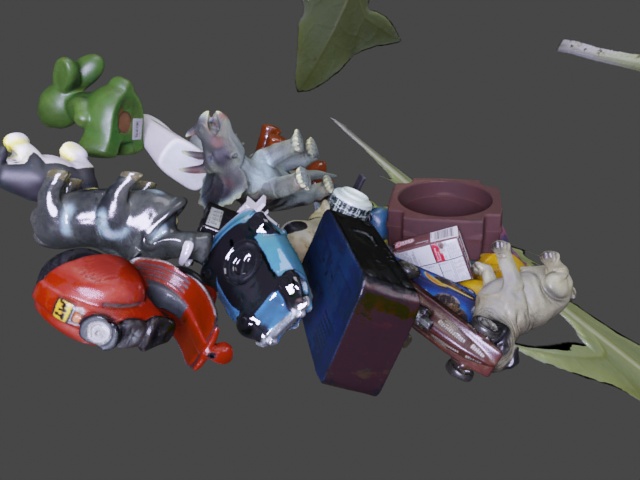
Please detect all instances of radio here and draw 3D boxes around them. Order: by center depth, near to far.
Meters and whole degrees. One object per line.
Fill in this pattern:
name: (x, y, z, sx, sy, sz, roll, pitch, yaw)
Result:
radio: (0.034, 0.061, 0.644, 0.073, 0.131, 0.230, 17, 19, -18)

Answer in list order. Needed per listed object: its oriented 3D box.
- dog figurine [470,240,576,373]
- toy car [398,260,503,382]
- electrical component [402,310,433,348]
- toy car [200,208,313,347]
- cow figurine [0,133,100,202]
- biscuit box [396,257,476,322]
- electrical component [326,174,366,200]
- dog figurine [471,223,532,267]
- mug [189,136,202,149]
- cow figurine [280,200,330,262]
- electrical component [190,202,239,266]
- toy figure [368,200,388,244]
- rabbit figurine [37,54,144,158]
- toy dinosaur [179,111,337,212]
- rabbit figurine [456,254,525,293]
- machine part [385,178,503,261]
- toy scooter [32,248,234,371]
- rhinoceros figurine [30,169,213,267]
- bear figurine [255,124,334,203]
dog figurine: (0.296, 0.118, 0.788, 0.172, 0.121, 0.190, 11, 59, 7)
toy car: (0.154, 0.109, 0.738, 0.053, 0.089, 0.202, 3, 29, -50)
electrical component: (0.088, 0.101, 0.715, 0.102, 0.078, 0.045, 45, 3, 35)
toy car: (-0.058, 0.047, 0.619, 0.162, 0.109, 0.102, 50, 11, 34)
cow figurine: (-0.350, -0.076, 0.636, 0.167, 0.068, 0.098, 3, 34, -47)
biscuit box: (0.156, 0.079, 0.868, 0.203, 0.059, 0.063, 23, 18, -7)
electrical component: (0.045, -0.082, 1.079, 0.048, 0.119, 0.075, 20, 21, -17)
dog figurine: (0.388, 0.040, 1.113, 0.219, 0.191, 0.108, 12, 9, 11)
mug: (-0.195, -0.151, 1.034, 0.109, 0.080, 0.107, 19, 30, -30)
cow figurine: (-0.002, -0.003, 0.861, 0.127, 0.085, 0.195, 35, 25, 24)
electrical component: (-0.104, 0.010, 0.725, 0.134, 0.058, 0.115, 22, 20, -11)
toy figure: (0.125, -0.038, 1.124, 0.089, 0.082, 0.180, 38, 24, 30)
rabbit figurine: (-0.391, -0.218, 0.877, 0.170, 0.158, 0.121, 13, 25, 12)
toy dinosaur: (-0.091, -0.103, 0.948, 0.192, 0.131, 0.404, -15, -9, 13)
rabbit figurine: (0.306, 0.100, 0.973, 0.173, 0.121, 0.162, -16, 52, -44)
machine part: (0.229, -0.041, 0.995, 0.202, 0.087, 0.201, 2, 27, 14)
toy scooter: (-0.151, 0.067, 0.483, 0.135, 0.075, 0.183, 40, 18, 35)
rhinoceros figurine: (-0.212, -0.017, 0.584, 0.190, 0.112, 0.073, 8, -7, -10)
bear figurine: (-0.043, -0.153, 1.155, 0.196, 0.131, 0.120, 13, 23, -18)
